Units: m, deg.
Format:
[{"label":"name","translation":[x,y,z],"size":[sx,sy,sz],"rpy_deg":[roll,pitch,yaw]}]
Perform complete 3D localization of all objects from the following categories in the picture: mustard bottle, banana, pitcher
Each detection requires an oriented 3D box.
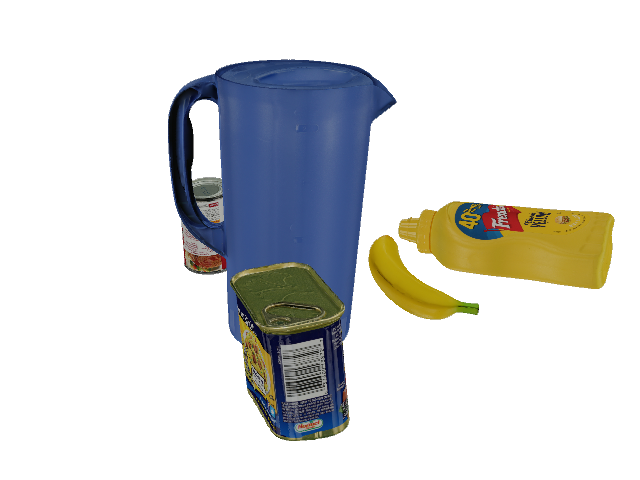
[{"label":"mustard bottle","translation":[0.165,-0.001,0.973],"size":[0.192,0.058,0.096],"rpy_deg":[6,28,19]},{"label":"banana","translation":[0.095,0.044,1.198],"size":[0.069,0.037,0.198],"rpy_deg":[3,23,-30]},{"label":"pitcher","translation":[-0.035,-0.030,0.913],"size":[0.149,0.243,0.144],"rpy_deg":[20,26,41]}]

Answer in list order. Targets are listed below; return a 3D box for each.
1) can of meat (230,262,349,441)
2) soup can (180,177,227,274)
[{"label":"can of meat","translation":[-0.019,0.072,0.697],"size":[0.057,0.084,0.102],"rpy_deg":[-11,21,-15]},{"label":"soup can","translation":[-0.139,-0.019,1.312],"size":[0.068,0.102,0.068],"rpy_deg":[-2,27,1]}]
